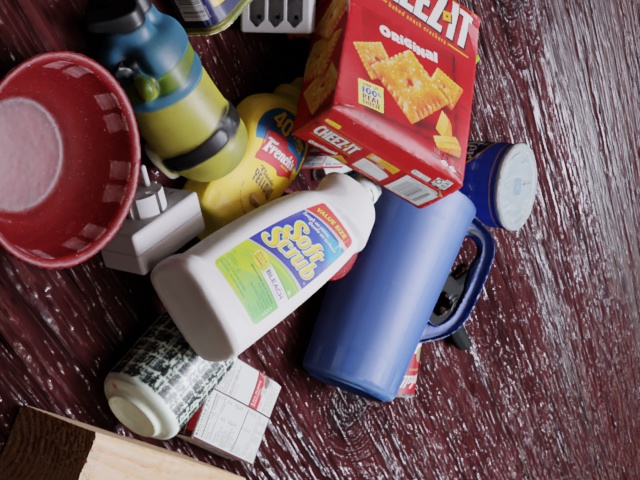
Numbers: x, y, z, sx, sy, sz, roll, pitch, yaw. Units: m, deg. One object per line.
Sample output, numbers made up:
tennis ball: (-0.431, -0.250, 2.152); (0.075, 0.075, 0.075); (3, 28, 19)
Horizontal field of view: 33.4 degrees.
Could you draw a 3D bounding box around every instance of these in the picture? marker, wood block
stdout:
marker: (0.034, -0.084, 1.178); (0.120, 0.020, 0.020); (-22, 115, -52)
wood block: (-0.166, 0.213, 0.896); (0.205, 0.091, 0.090); (36, 69, -53)

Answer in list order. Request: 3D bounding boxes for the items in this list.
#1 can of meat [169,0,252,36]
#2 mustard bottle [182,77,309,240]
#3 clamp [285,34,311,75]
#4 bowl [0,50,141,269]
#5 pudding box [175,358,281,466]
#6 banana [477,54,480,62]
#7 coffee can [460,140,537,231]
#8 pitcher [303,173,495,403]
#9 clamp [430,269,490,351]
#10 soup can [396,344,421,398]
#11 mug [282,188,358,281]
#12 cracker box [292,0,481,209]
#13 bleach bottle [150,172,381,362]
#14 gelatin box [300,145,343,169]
can of meat: (-0.096, -0.240, 0.920); (0.102, 0.058, 0.084); (-56, 136, -33)
mustard bottle: (-0.057, -0.081, 1.012); (0.191, 0.058, 0.096); (-61, 139, -27)
clamp: (0.039, -0.179, 1.126); (0.209, 0.036, 0.165); (7, 109, -44)
bowl: (-0.209, -0.061, 0.799); (0.161, 0.055, 0.162); (-17, 111, -53)
pudding box: (-0.092, 0.162, 1.038); (0.113, 0.039, 0.090); (40, 65, -49)
banana: (0.145, -0.260, 1.285); (0.197, 0.037, 0.069); (56, 39, -46)
coffee can: (0.174, -0.070, 1.275); (0.102, 0.141, 0.103); (-18, 112, -52)
pitcher: (0.081, 0.053, 1.174); (0.144, 0.149, 0.243); (39, 69, -55)
clamp: (0.169, 0.073, 1.392); (0.171, 0.039, 0.120); (26, 76, -54)
soup can: (0.085, 0.129, 1.258); (0.068, 0.069, 0.102); (8, 90, -56)
mug: (-0.007, 0.001, 1.083); (0.117, 0.082, 0.093); (45, 61, -50)
cracker box: (0.071, -0.162, 1.028); (0.164, 0.072, 0.213); (28, 56, -28)
bleach bottle: (-0.030, 0.002, 0.952); (0.250, 0.068, 0.102); (-40, 105, -40)
gelatin box: (0.008, -0.116, 1.094); (0.073, 0.030, 0.089); (-8, 130, -51)
